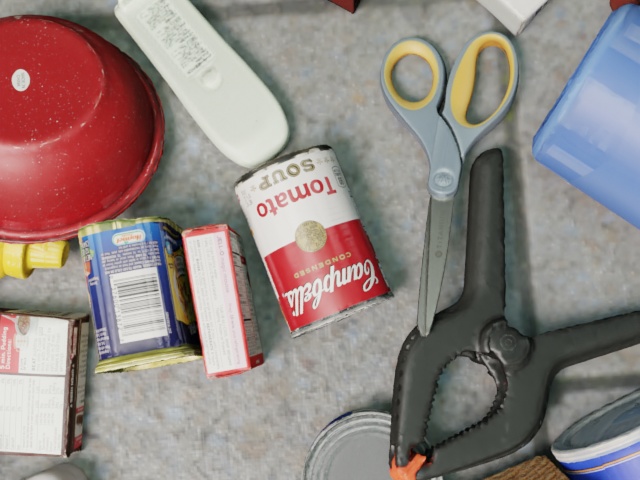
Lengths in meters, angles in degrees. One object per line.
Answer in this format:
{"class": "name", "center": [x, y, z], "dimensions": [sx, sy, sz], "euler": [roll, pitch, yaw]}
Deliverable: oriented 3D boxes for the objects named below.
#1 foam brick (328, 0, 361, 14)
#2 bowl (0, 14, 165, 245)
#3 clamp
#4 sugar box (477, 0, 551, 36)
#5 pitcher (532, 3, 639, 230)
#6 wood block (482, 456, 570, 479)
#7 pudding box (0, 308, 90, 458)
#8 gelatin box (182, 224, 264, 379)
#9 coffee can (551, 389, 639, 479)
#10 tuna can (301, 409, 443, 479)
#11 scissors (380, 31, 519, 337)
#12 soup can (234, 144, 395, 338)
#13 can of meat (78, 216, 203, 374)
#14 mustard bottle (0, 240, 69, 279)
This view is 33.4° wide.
{"class": "foam brick", "center": [0.017, -0.194, 0.675], "dimensions": [0.051, 0.053, 0.078], "euler": [27, 88, 4]}
{"class": "bowl", "center": [-0.175, -0.081, 0.643], "dimensions": [0.162, 0.055, 0.162], "euler": [3, 63, -6]}
{"class": "clamp", "center": [0.104, 0.054, 0.647], "dimensions": [0.209, 0.036, 0.164], "euler": [-43, 83, -15]}
{"class": "sugar box", "center": [0.154, -0.226, 0.677], "dimensions": [0.093, 0.048, 0.176], "euler": [45, 92, 5]}
{"class": "pitcher", "center": [0.256, -0.043, 0.615], "dimensions": [0.243, 0.145, 0.149], "euler": [32, 82, 7]}
{"class": "wood block", "center": [0.135, 0.242, 0.603], "dimensions": [0.090, 0.091, 0.206], "euler": [-22, 95, -3]}
{"class": "pudding box", "center": [-0.205, 0.088, 0.669], "dimensions": [0.113, 0.039, 0.090], "euler": [3, 89, 5]}
{"class": "gelatin box", "center": [-0.059, 0.037, 0.650], "dimensions": [0.030, 0.073, 0.089], "euler": [-11, 86, 2]}
{"class": "coffee can", "center": [0.212, 0.161, 0.617], "dimensions": [0.103, 0.103, 0.140], "euler": [-27, 86, 0]}
{"class": "tuna can", "center": [0.032, 0.148, 0.659], "dimensions": [0.086, 0.034, 0.086], "euler": [0, 86, 2]}
{"class": "scissors", "center": [0.061, -0.047, 0.660], "dimensions": [0.096, 0.016, 0.201], "euler": [21, 74, 15]}
{"class": "soup can", "center": [-0.004, 0.001, 0.654], "dimensions": [0.068, 0.068, 0.102], "euler": [-22, 84, 0]}
{"class": "can of meat", "center": [-0.105, 0.034, 0.639], "dimensions": [0.057, 0.102, 0.084], "euler": [-10, 83, 0]}
{"class": "mustard bottle", "center": [-0.251, -0.011, 0.666], "dimensions": [0.191, 0.058, 0.096], "euler": [12, 66, 2]}
